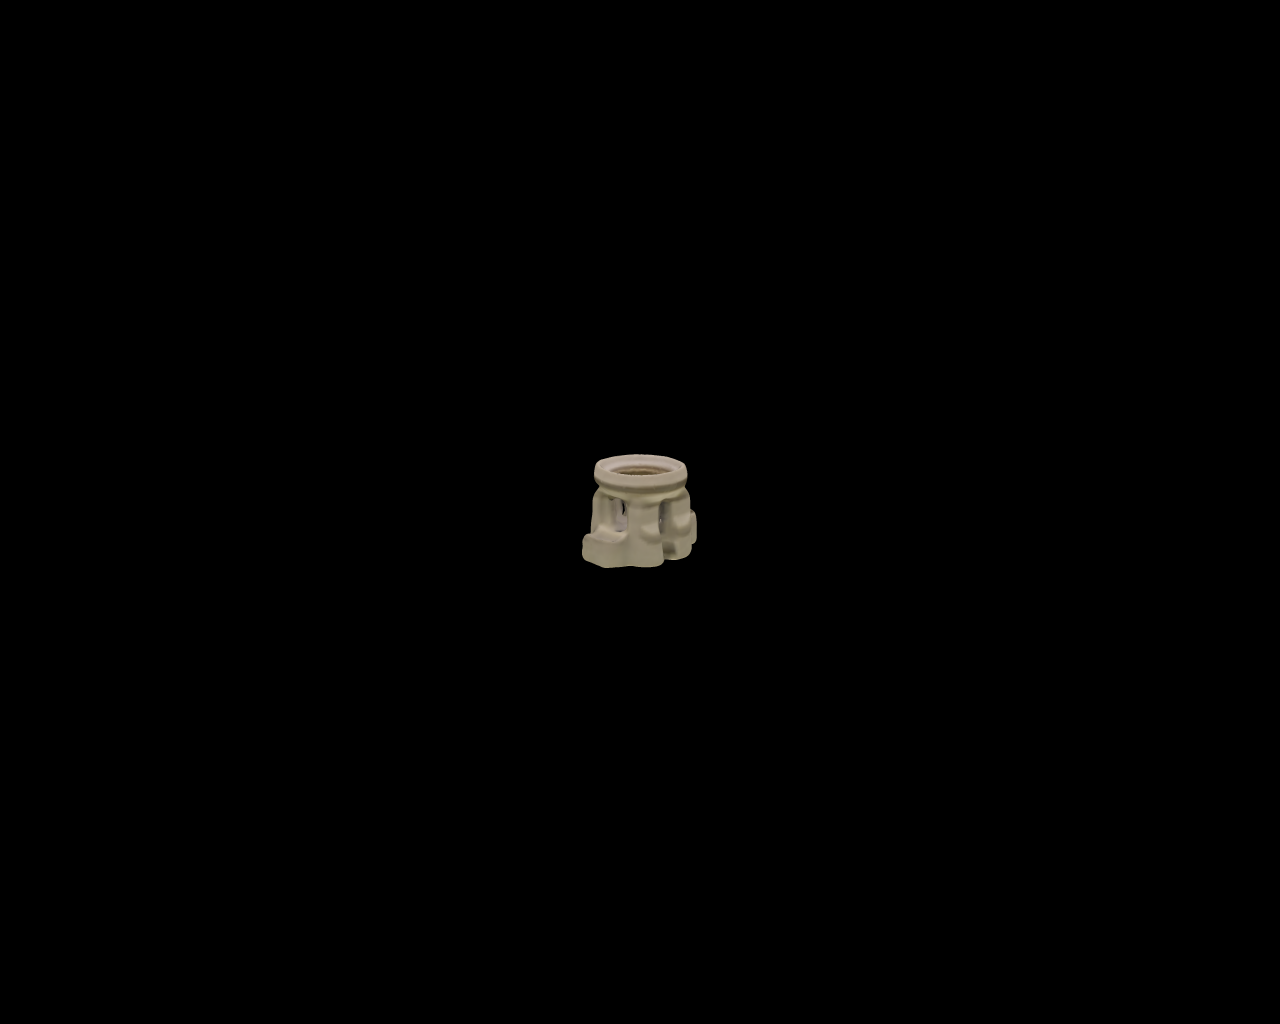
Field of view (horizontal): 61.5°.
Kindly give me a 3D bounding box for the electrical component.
[{"bbox_3d":[0.001,-0.003,0.650,0.078,0.056,0.058,-14,22,-40],"label":"electrical component"}]
